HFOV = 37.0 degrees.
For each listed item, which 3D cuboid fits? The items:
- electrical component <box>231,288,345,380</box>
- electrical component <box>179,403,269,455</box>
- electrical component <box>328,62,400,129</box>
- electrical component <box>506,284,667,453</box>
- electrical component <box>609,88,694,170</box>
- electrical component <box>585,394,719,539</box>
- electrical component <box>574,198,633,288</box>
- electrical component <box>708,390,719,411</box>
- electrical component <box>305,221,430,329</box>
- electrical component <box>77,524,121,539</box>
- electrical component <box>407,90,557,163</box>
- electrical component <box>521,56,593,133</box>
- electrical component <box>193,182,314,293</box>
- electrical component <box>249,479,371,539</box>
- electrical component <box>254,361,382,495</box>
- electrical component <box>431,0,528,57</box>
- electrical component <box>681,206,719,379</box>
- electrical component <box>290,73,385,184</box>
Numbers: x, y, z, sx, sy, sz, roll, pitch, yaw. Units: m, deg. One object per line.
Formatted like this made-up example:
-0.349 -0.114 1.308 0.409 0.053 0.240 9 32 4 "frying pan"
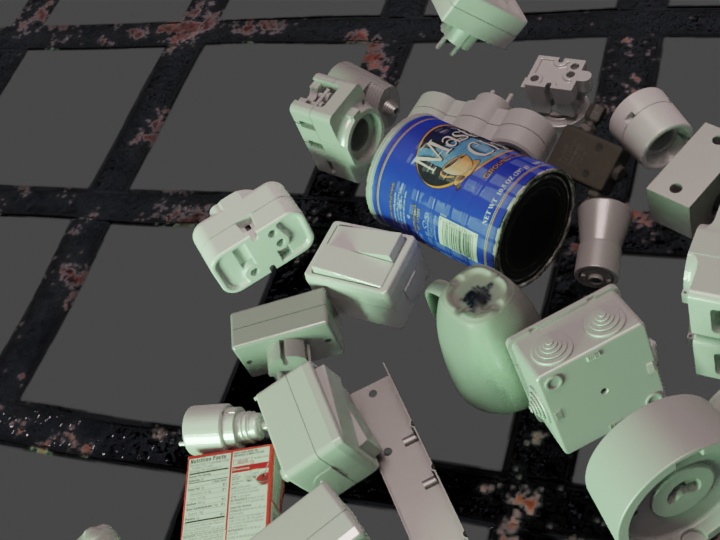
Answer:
-0.058 0.067 0.880 0.083 0.047 0.075 -16 50 9 "electrical component"
-0.104 0.126 0.856 0.078 0.040 0.040 -6 52 17 "electrical component"
0.008 -0.168 1.039 0.043 0.043 0.081 -44 51 -15 "electrical component"
0.162 0.072 0.758 0.100 0.099 0.048 -28 36 -1 "electrical component"
0.245 -0.117 0.902 0.055 0.055 0.047 -28 53 -2 "electrical component"
0.198 0.129 0.696 0.108 0.108 0.060 -29 43 -2 "electrical component"
0.191 -0.019 0.855 0.044 0.044 0.065 2 60 22 "electrical component"
0.266 0.107 0.725 0.045 0.045 0.055 -28 49 -1 "electrical component"
0.000 0.000 0.900 0.096 0.061 0.061 12 59 29 "electrical component"
-0.191 0.225 0.817 0.035 0.035 0.061 -36 52 -9 "electrical component"
0.113 -0.133 0.966 0.138 0.052 0.073 17 62 30 "electrical component"
0.178 -0.155 0.956 0.066 0.055 0.048 14 60 29 "electrical component"
-0.098 -0.033 0.968 0.095 0.053 0.059 -32 49 -5 "electrical component"
-0.037 0.208 0.752 0.096 0.061 0.061 -37 50 -9 "electrical component"
-0.032 0.115 0.815 0.061 0.062 0.096 -35 48 10 "electrical component"
0.104 -0.240 1.045 0.075 0.083 0.047 -50 40 32 "electrical component"
0.288 -0.022 0.777 0.060 0.105 0.186 12 59 29 "electrical component"
-0.016 -0.128 0.988 0.056 0.089 0.050 22 64 33 "electrical component"
